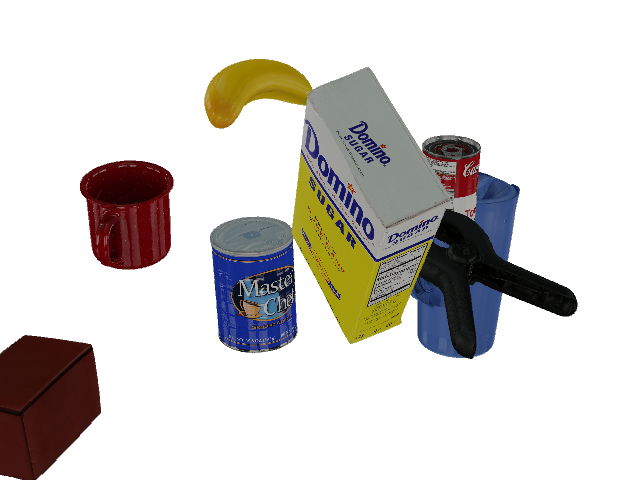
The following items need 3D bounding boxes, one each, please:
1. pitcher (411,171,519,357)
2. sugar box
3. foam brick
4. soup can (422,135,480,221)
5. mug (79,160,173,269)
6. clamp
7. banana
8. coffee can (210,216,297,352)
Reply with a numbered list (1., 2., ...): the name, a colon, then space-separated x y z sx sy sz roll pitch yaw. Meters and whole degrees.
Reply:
1. pitcher: 0.185 0.035 1.451 0.149 0.243 0.145 4 22 5
2. sugar box: 0.022 -0.013 0.632 0.048 0.093 0.176 -24 -22 -12
3. foam brick: -0.180 0.101 0.660 0.053 0.051 0.078 7 28 21
4. soup can: 0.152 -0.065 1.260 0.068 0.102 0.068 0 26 0
5. mug: -0.197 -0.018 1.076 0.093 0.081 0.117 8 33 9
6. clamp: 0.131 0.022 0.895 0.120 0.039 0.171 -8 47 -25
7. banana: -0.056 -0.137 0.972 0.070 0.037 0.197 37 26 19
8. coffee can: -0.082 0.054 1.336 0.103 0.140 0.103 -2 26 1
